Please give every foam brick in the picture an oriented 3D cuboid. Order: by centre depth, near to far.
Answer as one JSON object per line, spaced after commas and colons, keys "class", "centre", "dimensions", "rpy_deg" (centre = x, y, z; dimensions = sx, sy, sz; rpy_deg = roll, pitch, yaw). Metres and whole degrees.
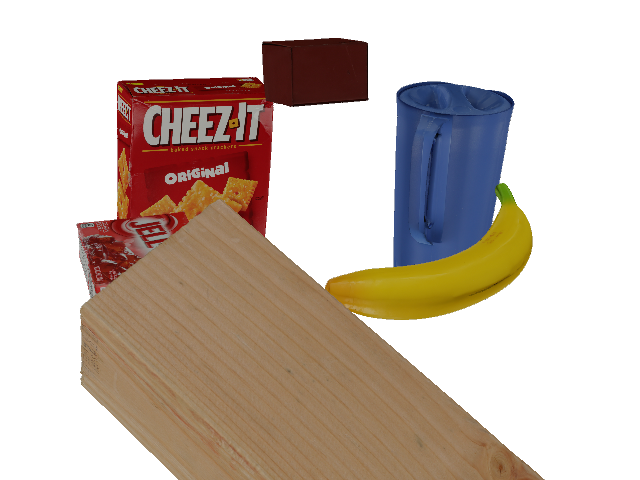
{"class": "foam brick", "centre": [-0.004, -0.145, 0.915], "dimensions": [0.078, 0.051, 0.053], "rpy_deg": [-9, 18, -29]}

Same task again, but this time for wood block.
{"class": "wood block", "centre": [-0.008, 0.091, 0.497], "dimensions": [0.090, 0.206, 0.090], "rpy_deg": [-41, -17, -30]}

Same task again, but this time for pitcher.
{"class": "pitcher", "centre": [0.143, -0.055, 1.248], "dimensions": [0.149, 0.243, 0.145], "rpy_deg": [-7, 26, -20]}

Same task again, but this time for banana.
{"class": "banana", "centre": [0.092, 0.019, 0.751], "dimensions": [0.197, 0.037, 0.070], "rpy_deg": [-26, 49, -38]}

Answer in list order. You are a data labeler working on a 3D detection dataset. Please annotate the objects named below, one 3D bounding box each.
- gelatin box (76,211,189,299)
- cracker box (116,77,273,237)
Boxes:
{"class": "gelatin box", "centre": [-0.112, 0.014, 0.677], "dimensions": [0.073, 0.030, 0.089], "rpy_deg": [-7, 28, -16]}
{"class": "cracker box", "centre": [-0.141, -0.069, 1.191], "dimensions": [0.164, 0.214, 0.072], "rpy_deg": [-6, 26, -24]}
